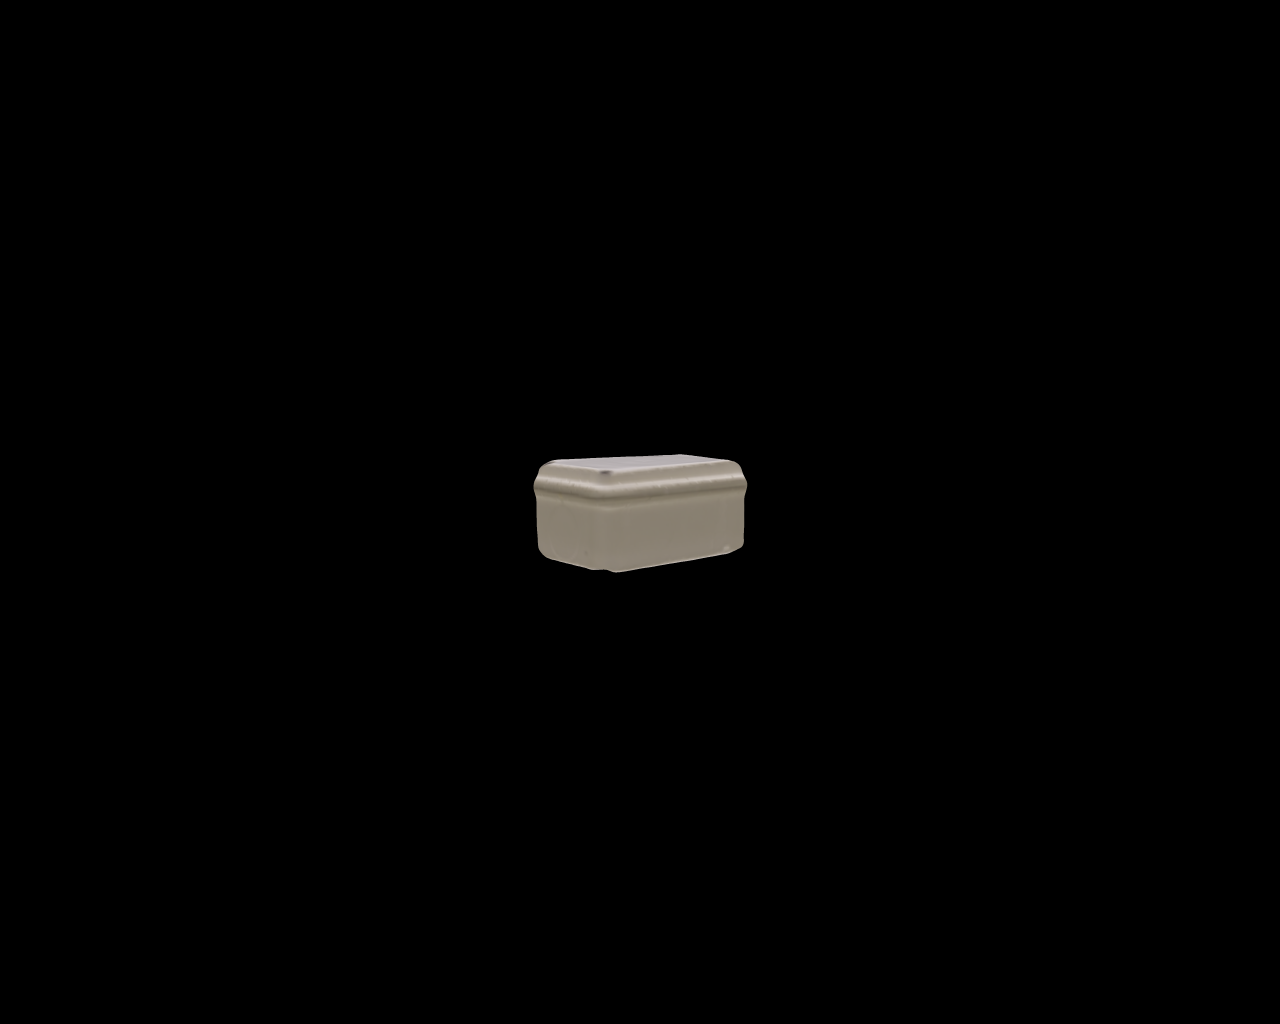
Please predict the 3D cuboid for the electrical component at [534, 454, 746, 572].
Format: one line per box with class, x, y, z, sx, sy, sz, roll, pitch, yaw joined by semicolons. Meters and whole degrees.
electrical component;0.001;-0.003;0.650;0.113;0.057;0.078;-6;10;-36
